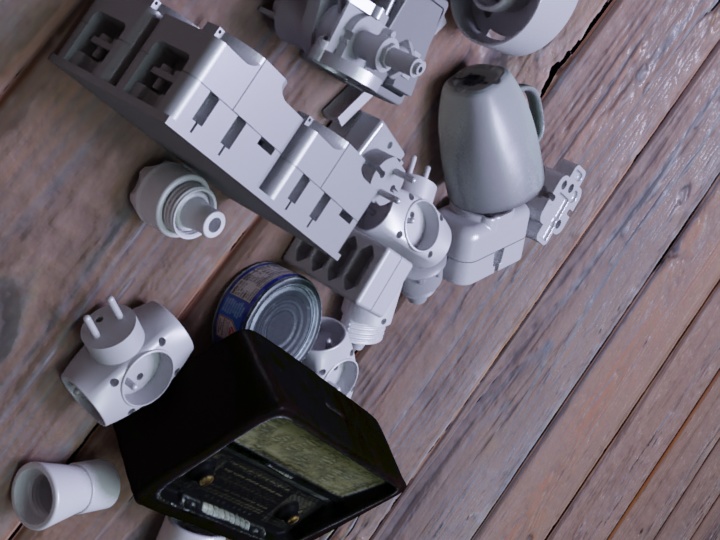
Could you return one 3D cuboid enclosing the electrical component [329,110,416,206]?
[{"bbox_3d":[0.006,-0.071,0.781,0.065,0.077,0.047,-54,145,-9],"label":"electrical component"}]

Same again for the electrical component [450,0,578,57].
[{"bbox_3d":[0.117,-0.211,0.804,0.064,0.099,0.099,-2,116,-44],"label":"electrical component"}]

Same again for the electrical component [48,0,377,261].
[{"bbox_3d":[-0.077,-0.086,0.641,0.060,0.105,0.186,-57,146,-4],"label":"electrical component"}]

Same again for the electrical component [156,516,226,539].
[{"bbox_3d":[-0.134,0.217,0.837,0.055,0.055,0.047,8,105,-53],"label":"electrical component"}]

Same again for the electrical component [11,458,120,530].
[{"bbox_3d":[-0.194,0.147,0.722,0.065,0.044,0.044,3,112,-58],"label":"electrical component"}]

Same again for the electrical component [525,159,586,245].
[{"bbox_3d":[0.163,-0.070,0.997,0.058,0.057,0.078,28,92,-56],"label":"electrical component"}]

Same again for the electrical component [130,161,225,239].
[{"bbox_3d":[-0.110,-0.040,0.671,0.043,0.062,0.043,-30,135,-35],"label":"electrical component"}]

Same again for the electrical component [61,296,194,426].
[{"bbox_3d":[-0.155,0.049,0.694,0.077,0.044,0.079,-42,142,-24],"label":"electrical component"}]

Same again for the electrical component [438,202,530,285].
[{"bbox_3d":[0.104,-0.034,0.952,0.095,0.054,0.059,-24,132,-41],"label":"electrical component"}]

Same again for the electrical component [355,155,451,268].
[{"bbox_3d":[0.039,-0.052,0.861,0.077,0.044,0.079,31,71,-42],"label":"electrical component"}]

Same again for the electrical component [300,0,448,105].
[{"bbox_3d":[0.016,-0.169,0.735,0.062,0.061,0.096,17,101,-55],"label":"electrical component"}]

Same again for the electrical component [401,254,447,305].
[{"bbox_3d":[0.049,0.005,0.921,0.048,0.048,0.062,-40,150,-26],"label":"electrical component"}]

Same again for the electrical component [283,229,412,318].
[{"bbox_3d":[0.000,0.000,0.817,0.076,0.083,0.047,32,88,-53],"label":"electrical component"}]

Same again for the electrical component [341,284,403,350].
[{"bbox_3d":[0.008,0.028,0.885,0.043,0.043,0.081,-7,120,-49],"label":"electrical component"}]

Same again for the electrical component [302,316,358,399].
[{"bbox_3d":[-0.044,0.088,0.863,0.079,0.044,0.077,-31,137,-33],"label":"electrical component"}]
